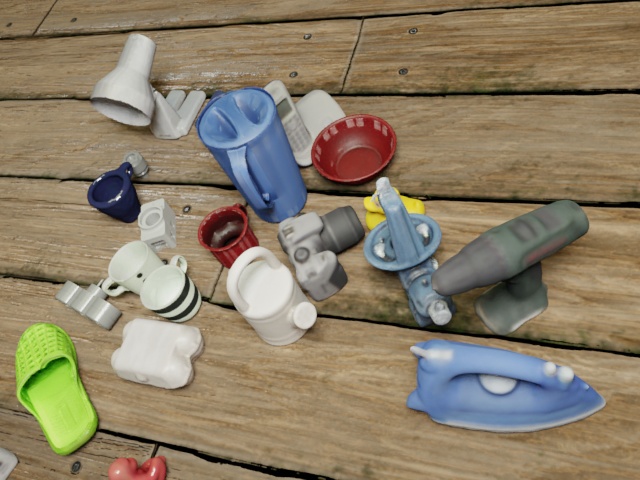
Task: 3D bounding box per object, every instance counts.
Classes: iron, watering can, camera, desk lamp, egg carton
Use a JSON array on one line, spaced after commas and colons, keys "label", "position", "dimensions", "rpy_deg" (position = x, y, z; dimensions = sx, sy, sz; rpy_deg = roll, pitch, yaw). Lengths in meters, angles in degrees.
[{"label": "iron", "position": [0.241, 0.178, 0.749], "dimensions": [0.257, 0.142, 0.118], "rpy_deg": [1, 59, 18]}, {"label": "watering can", "position": [-0.077, 0.082, 0.878], "dimensions": [0.172, 0.194, 0.101], "rpy_deg": [6, 61, 21]}, {"label": "camera", "position": [0.009, 0.003, 0.959], "dimensions": [0.137, 0.101, 0.143], "rpy_deg": [-27, 54, -1]}, {"label": "desk lamp", "position": [-0.362, -0.307, 1.206], "dimensions": [0.117, 0.214, 0.203], "rpy_deg": [7, 61, 22]}, {"label": "egg carton", "position": [-0.269, 0.187, 0.947], "dimensions": [0.150, 0.069, 0.107], "rpy_deg": [4, 60, 20]}]

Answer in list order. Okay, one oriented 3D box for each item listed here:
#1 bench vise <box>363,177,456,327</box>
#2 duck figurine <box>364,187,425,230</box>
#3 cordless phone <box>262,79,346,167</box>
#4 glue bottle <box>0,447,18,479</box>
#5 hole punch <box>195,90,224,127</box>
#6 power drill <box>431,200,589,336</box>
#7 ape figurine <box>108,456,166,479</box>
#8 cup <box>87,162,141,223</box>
[{"label": "bench vise", "position": [0.142, 0.014, 0.838], "dimensions": [0.121, 0.220, 0.206], "rpy_deg": [-39, 55, -9]}, {"label": "duck figurine", "position": [0.123, -0.058, 0.972], "dimensions": [0.104, 0.086, 0.077], "rpy_deg": [-5, 57, 14]}, {"label": "cordless phone", "position": [-0.034, -0.244, 1.080], "dimensions": [0.093, 0.185, 0.148], "rpy_deg": [34, 73, 32]}, {"label": "glue bottle", "position": [-0.548, 0.342, 0.872], "dimensions": [0.037, 0.173, 0.078], "rpy_deg": [25, 68, 29]}, {"label": "hole punch", "position": [-0.206, -0.240, 1.189], "dimensions": [0.101, 0.091, 0.108], "rpy_deg": [-39, 55, -9]}, {"label": "power drill", "position": [0.259, 0.047, 0.787], "dimensions": [0.229, 0.209, 0.075], "rpy_deg": [-33, 55, -5]}, {"label": "ape figurine", "position": [-0.273, 0.343, 0.834], "dimensions": [0.077, 0.092, 0.076], "rpy_deg": [0, 58, 17]}, {"label": "cup", "position": [-0.395, -0.089, 1.149], "dimensions": [0.091, 0.095, 0.118], "rpy_deg": [10, 62, 23]}]
